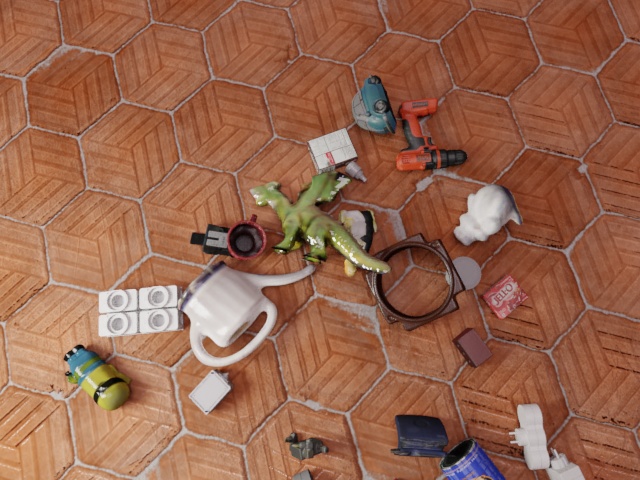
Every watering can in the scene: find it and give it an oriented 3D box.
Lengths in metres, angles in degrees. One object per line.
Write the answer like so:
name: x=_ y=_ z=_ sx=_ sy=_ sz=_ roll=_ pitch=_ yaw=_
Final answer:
watering can: x=-0.188 y=0.133 z=1.239 sx=0.225 sy=0.102 sz=0.353 roll=38 pitch=66 yaw=10

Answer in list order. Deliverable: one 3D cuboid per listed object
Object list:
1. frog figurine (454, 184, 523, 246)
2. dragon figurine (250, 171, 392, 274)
frog figurine: x=0.400 y=-0.064 z=1.271 sx=0.159 sy=0.120 sz=0.141 roll=-21 pitch=45 yaw=5
dragon figurine: x=0.004 y=-0.062 z=1.241 sx=0.411 sy=0.120 sz=0.246 roll=11 pitch=74 yaw=23
